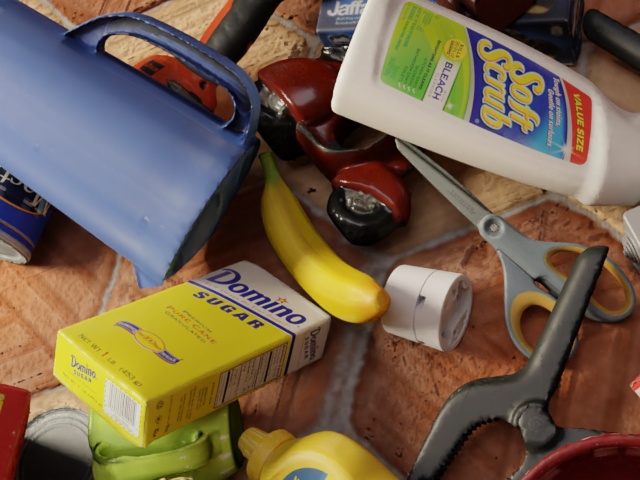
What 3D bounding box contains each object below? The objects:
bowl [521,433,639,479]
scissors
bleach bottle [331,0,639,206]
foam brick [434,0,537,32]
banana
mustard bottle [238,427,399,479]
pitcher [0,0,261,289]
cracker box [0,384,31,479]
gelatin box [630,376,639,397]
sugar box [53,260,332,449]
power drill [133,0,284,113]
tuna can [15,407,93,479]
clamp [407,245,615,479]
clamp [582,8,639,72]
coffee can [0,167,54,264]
[{"bbox_3d":[0.179,0.195,0.623,0.162,0.055,0.162,-2,79,9],"label":"bowl"},{"bbox_3d":[0.118,0.013,0.742,0.202,0.016,0.096,29,86,14],"label":"scissors"},{"bbox_3d":[0.140,-0.094,0.746,0.251,0.068,0.102,20,75,2],"label":"bleach bottle"},{"bbox_3d":[0.111,-0.194,0.779,0.051,0.053,0.078,-40,58,-2],"label":"foam brick"},{"bbox_3d":[-0.003,0.012,0.778,0.037,0.069,0.198,-28,44,-12],"label":"banana"},{"bbox_3d":[0.018,0.179,0.686,0.192,0.096,0.058,32,38,32],"label":"mustard bottle"},{"bbox_3d":[-0.170,-0.091,0.799,0.243,0.145,0.149,34,67,1],"label":"pitcher"},{"bbox_3d":[-0.258,0.190,0.720,0.072,0.214,0.164,17,67,-16],"label":"cracker box"},{"bbox_3d":[0.244,0.098,0.639,0.073,0.030,0.089,-35,73,-9],"label":"gelatin box"},{"bbox_3d":[-0.084,0.072,0.738,0.093,0.048,0.175,32,37,30],"label":"sugar box"},{"bbox_3d":[-0.077,-0.192,0.895,0.187,0.057,0.185,-52,29,1],"label":"power drill"},{"bbox_3d":[-0.191,0.171,0.799,0.086,0.033,0.086,-8,63,17],"label":"tuna can"},{"bbox_3d":[0.142,0.110,0.696,0.210,0.036,0.164,-26,70,10],"label":"clamp"},{"bbox_3d":[0.261,-0.119,0.766,0.120,0.039,0.171,-15,62,16],"label":"clamp"},{"bbox_3d":[-0.262,-0.064,0.898,0.103,0.102,0.140,14,71,26],"label":"coffee can"}]
